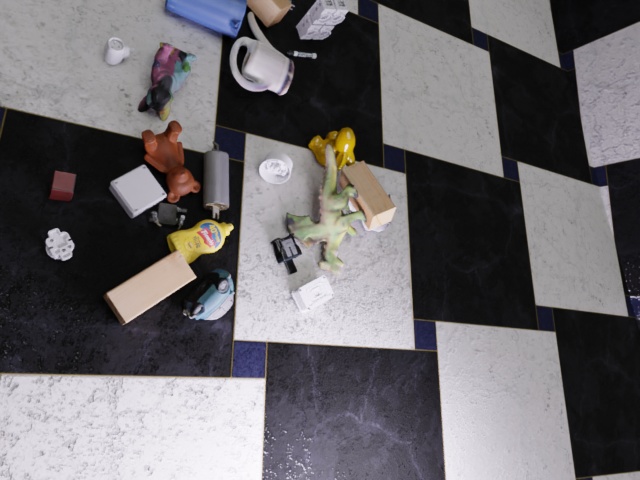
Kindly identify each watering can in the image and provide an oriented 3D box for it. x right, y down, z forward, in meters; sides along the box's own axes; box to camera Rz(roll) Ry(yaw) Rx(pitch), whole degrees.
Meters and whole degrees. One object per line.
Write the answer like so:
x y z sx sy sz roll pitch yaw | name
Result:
-0.187 -0.623 1.746 0.223 0.102 0.356 23 54 -24 | watering can

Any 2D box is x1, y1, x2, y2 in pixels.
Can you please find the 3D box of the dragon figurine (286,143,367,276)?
0.005 -0.084 1.662 0.244 0.122 0.409 -24 95 -20 | dragon figurine

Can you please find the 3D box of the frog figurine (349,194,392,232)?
0.170 -0.099 1.798 0.159 0.121 0.139 3 80 7 | frog figurine
